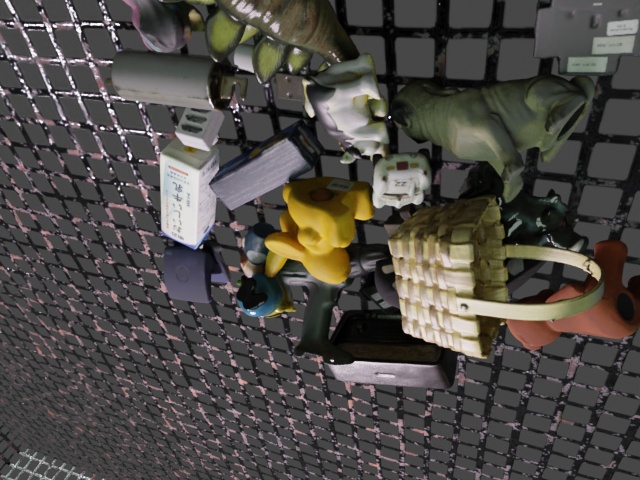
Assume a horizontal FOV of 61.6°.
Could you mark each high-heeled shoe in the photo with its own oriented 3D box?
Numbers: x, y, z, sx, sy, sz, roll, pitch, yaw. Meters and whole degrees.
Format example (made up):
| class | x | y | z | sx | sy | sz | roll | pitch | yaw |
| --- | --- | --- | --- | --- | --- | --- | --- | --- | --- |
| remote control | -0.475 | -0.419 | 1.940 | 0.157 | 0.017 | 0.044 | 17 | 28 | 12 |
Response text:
| class | x | y | z | sx | sy | sz | roll | pitch | yaw |
| --- | --- | --- | --- | --- | --- | --- | --- | --- | --- |
| high-heeled shoe | 0.210 | 0.039 | 0.819 | 0.145 | 0.249 | 0.086 | 59 | 180 | 25 |

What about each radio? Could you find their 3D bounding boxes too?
| class | x | y | z | sx | sy | sz | roll | pitch | yaw |
| --- | --- | --- | --- | --- | --- | --- | --- | --- | --- |
| radio | 0.133 | 0.192 | 0.975 | 0.230 | 0.131 | 0.073 | -3 | 128 | 31 |

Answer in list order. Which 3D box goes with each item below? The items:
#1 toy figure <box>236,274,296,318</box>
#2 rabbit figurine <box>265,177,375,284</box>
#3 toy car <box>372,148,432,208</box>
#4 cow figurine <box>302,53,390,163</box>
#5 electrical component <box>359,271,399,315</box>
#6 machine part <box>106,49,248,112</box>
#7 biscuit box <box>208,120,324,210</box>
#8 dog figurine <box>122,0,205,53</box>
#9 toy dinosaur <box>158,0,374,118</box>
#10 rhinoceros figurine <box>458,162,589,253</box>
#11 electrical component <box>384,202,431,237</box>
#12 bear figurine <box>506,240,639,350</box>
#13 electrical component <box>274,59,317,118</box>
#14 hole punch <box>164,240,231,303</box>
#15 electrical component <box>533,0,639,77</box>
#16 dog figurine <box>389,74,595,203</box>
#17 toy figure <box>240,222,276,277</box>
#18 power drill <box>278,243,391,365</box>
| class | x | y | z | sx | sy | sz | roll | pitch | yaw |
| --- | --- | --- | --- | --- | --- | --- | --- | --- | --- |
| toy figure | -0.108 | 0.105 | 1.006 | 0.089 | 0.180 | 0.082 | -13 | 82 | 13 |
| rabbit figurine | -0.002 | -0.003 | 0.829 | 0.163 | 0.122 | 0.173 | 5 | 131 | 18 |
| toy car | 0.107 | -0.076 | 0.721 | 0.074 | 0.056 | 0.201 | -5 | 172 | 5 |
| cow figurine | 0.038 | -0.149 | 0.678 | 0.098 | 0.068 | 0.167 | -10 | 147 | 10 |
| electrical component | 0.113 | 0.090 | 0.952 | 0.119 | 0.048 | 0.074 | -27 | 114 | 40 |
| machine part | -0.216 | -0.237 | 0.790 | 0.243 | 0.079 | 0.079 | 10 | 134 | 20 |
| biscuit box | -0.090 | -0.115 | 0.852 | 0.203 | 0.059 | 0.062 | -20 | 120 | 39 |
| dog figurine | -0.230 | -0.345 | 0.676 | 0.108 | 0.192 | 0.219 | -24 | 152 | 1 |
| toy dinosaur | -0.053 | -0.286 | 0.610 | 0.198 | 0.105 | 0.471 | -33 | 127 | 31 |
| rhinoceros figurine | 0.276 | -0.035 | 0.735 | 0.190 | 0.073 | 0.112 | 36 | 126 | -5 |
| electrical component | 0.148 | -0.016 | 0.835 | 0.078 | 0.045 | 0.102 | -4 | 129 | 50 |
| bear figurine | 0.369 | 0.095 | 0.793 | 0.120 | 0.132 | 0.196 | 41 | 154 | -11 |
| electrical component | -0.034 | -0.217 | 0.753 | 0.063 | 0.021 | 0.093 | 12 | 136 | 18 |
| hole punch | -0.259 | 0.062 | 1.093 | 0.142 | 0.092 | 0.115 | 5 | 129 | 29 |
| electrical component | 0.280 | -0.234 | 0.547 | 0.115 | 0.058 | 0.134 | 10 | 134 | 22 |
| dog figurine | 0.198 | -0.164 | 0.645 | 0.191 | 0.172 | 0.121 | 45 | 173 | 22 |
| toy figure | -0.119 | 0.028 | 1.008 | 0.064 | 0.058 | 0.154 | 38 | 141 | 14 |
| power drill | 0.024 | 0.106 | 0.923 | 0.232 | 0.086 | 0.207 | 1 | 92 | 35 |
